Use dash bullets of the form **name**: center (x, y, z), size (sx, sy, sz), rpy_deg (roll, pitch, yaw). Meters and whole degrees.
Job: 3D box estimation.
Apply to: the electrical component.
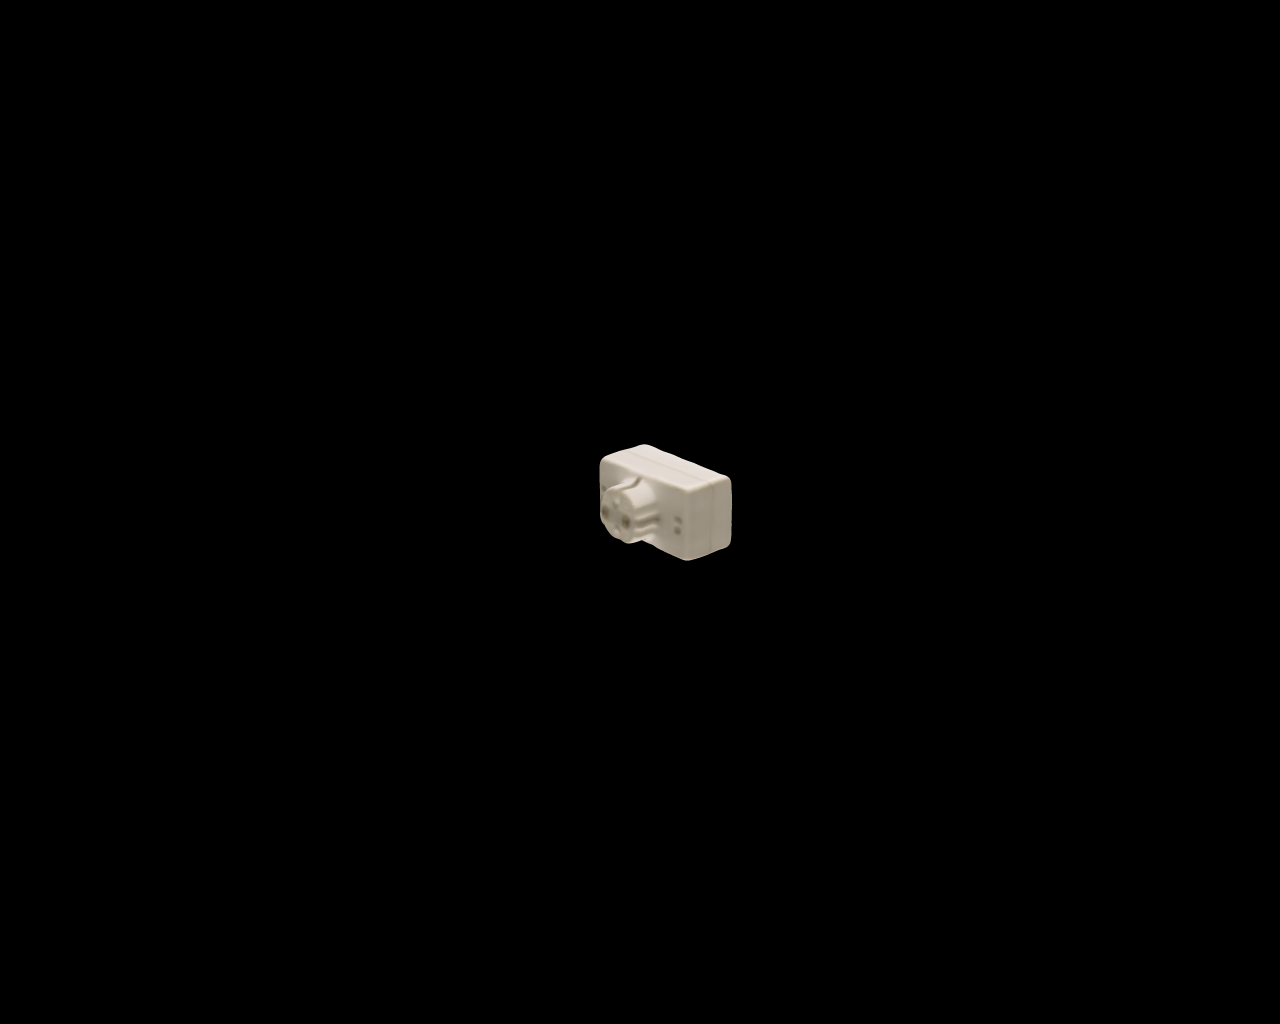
- **electrical component**: center (0.001, -0.003, 0.650), size (0.076, 0.047, 0.083), rpy_deg (-17, 28, -37)
